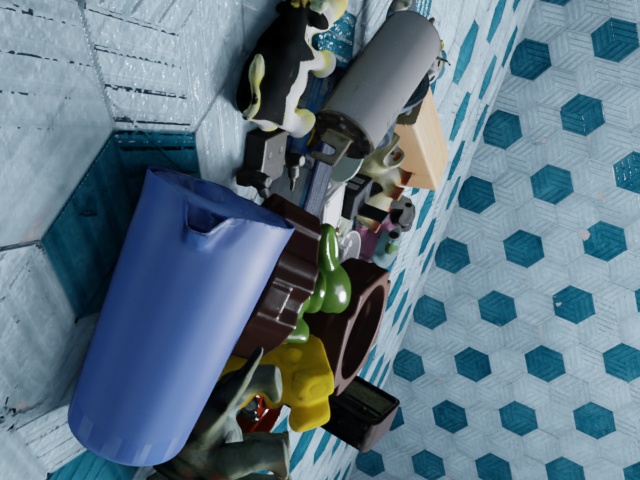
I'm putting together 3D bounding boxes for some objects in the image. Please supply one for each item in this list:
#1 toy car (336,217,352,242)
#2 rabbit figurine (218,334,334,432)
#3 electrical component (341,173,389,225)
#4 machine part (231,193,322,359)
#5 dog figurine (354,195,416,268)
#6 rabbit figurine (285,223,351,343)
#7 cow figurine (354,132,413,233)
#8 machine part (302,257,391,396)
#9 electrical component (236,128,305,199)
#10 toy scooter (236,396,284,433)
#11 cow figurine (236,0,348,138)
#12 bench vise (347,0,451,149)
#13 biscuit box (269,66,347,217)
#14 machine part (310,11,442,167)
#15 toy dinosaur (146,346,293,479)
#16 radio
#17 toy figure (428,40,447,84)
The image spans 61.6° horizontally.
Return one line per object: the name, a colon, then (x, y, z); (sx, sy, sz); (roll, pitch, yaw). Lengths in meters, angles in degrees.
toy car: (-0.002, -0.003, 0.864); (0.202, 0.056, 0.073); (-51, 156, -42)
rabbit figurine: (-0.078, 0.184, 0.752); (0.121, 0.173, 0.162); (93, -18, -50)
electrical component: (0.052, -0.068, 0.837); (0.075, 0.119, 0.047); (-44, 151, -46)
machine part: (-0.062, 0.041, 0.578); (0.179, 0.056, 0.179); (-47, -151, 36)
dog figurine: (0.125, 0.019, 1.187); (0.191, 0.109, 0.219); (-55, 164, -40)
rabbit figurine: (-0.026, 0.055, 0.745); (0.170, 0.121, 0.159); (6, 88, -47)
cow figurine: (0.087, -0.111, 0.912); (0.085, 0.127, 0.194); (-60, 177, -37)
machine part: (0.039, 0.142, 0.919); (0.201, 0.087, 0.201); (-30, 134, -59)
electrical component: (-0.054, -0.090, 0.622); (0.102, 0.045, 0.078); (-36, 146, -58)
toy scooter: (-0.101, 0.273, 0.891); (0.135, 0.075, 0.183); (-56, 164, -32)
cow figurine: (-0.031, -0.192, 0.537); (0.098, 0.068, 0.167); (7, 105, -65)
bench vise: (0.107, -0.259, 0.770); (0.223, 0.129, 0.240); (-61, 166, -27)
biscuit box: (-0.012, -0.121, 0.683); (0.063, 0.059, 0.202); (-24, 135, -64)
machine part: (0.068, -0.177, 0.612); (0.243, 0.079, 0.079); (-57, 160, -21)
toy dinosaur: (-0.129, 0.241, 0.619); (0.131, 0.192, 0.404); (-104, -172, -49)
radio: (0.031, 0.317, 1.077); (0.131, 0.230, 0.073); (-15, 126, -62)
toy figure: (0.180, -0.318, 0.965); (0.180, 0.089, 0.082); (-52, 143, -62)
